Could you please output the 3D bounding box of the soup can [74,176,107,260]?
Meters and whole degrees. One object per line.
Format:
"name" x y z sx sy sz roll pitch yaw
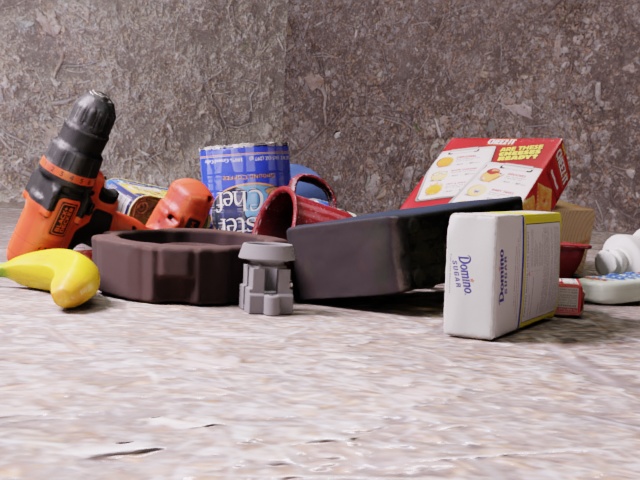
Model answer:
"soup can" -0.254 -0.016 1.103 0.068 0.102 0.068 1 2 0

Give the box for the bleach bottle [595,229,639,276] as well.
"bleach bottle" 0.397 0.017 1.214 0.250 0.068 0.103 -1 43 -38

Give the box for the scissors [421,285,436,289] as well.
"scissors" 0.045 0.040 1.151 0.202 0.016 0.096 0 6 6

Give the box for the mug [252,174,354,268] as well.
"mug" -0.012 -0.009 1.067 0.081 0.117 0.093 18 -24 -27

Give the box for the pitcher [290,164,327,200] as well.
"pitcher" -0.060 -0.039 1.614 0.149 0.145 0.242 -9 5 12

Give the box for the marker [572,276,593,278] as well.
"marker" 0.320 0.049 1.193 0.120 0.020 0.020 1 4 -32

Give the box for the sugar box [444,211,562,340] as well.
"sugar box" 0.149 0.023 0.854 0.048 0.093 0.175 4 3 30

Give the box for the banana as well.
"banana" -0.224 0.033 0.906 0.069 0.037 0.198 -26 16 -30

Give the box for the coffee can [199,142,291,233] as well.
"coffee can" -0.081 -0.036 1.198 0.103 0.140 0.103 -4 3 0

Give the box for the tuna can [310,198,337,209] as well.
"tuna can" -0.007 0.001 1.134 0.086 0.086 0.034 2 20 -20

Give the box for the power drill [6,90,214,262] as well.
"power drill" -0.195 -0.041 1.035 0.187 0.184 0.057 16 17 -46

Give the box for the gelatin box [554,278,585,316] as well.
"gelatin box" 0.195 0.050 0.976 0.089 0.030 0.073 3 2 11

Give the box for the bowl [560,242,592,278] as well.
"bowl" 0.209 0.026 1.154 0.162 0.055 0.162 4 3 0

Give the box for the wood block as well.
"wood block" 0.266 -0.022 1.478 0.090 0.090 0.206 0 15 -37

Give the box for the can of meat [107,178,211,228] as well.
"can of meat" -0.184 -0.028 1.164 0.101 0.057 0.084 12 12 -40

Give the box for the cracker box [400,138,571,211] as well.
"cracker box" 0.205 -0.044 1.366 0.164 0.072 0.213 5 41 36
